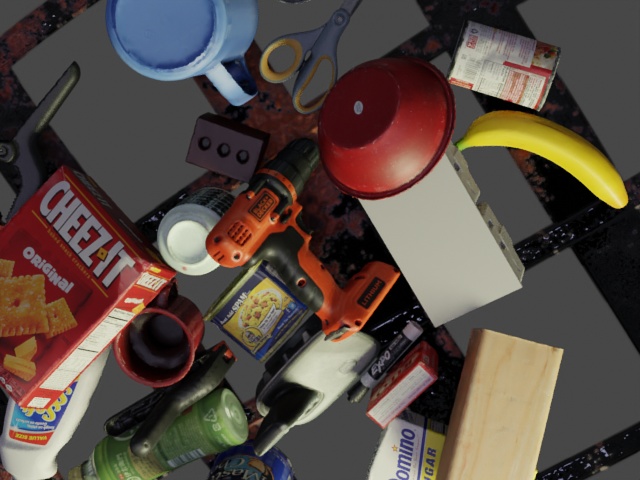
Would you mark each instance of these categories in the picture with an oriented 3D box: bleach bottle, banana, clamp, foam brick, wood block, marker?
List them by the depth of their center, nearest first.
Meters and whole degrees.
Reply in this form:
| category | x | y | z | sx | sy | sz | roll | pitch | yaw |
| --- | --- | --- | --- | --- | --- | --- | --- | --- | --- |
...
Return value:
| category | x | y | z | sx | sy | sz | roll | pitch | yaw |
| --- | --- | --- | --- | --- | --- | --- | --- | --- | --- |
| banana | 0.240 | -0.094 | 1.128 | 0.198 | 0.037 | 0.070 | 20 | 135 | 6 |
| wood block | 0.188 | 0.206 | 1.147 | 0.090 | 0.091 | 0.206 | 14 | 86 | 3 |
| foam brick | -0.100 | -0.101 | 1.162 | 0.078 | 0.051 | 0.053 | 19 | 105 | 3 |
| clamp | -0.341 | -0.105 | 1.183 | 0.164 | 0.036 | 0.210 | -5 | 99 | -5 |
| clamp | -0.163 | 0.179 | 1.201 | 0.171 | 0.120 | 0.039 | -39 | 114 | -10 |
| marker | 0.072 | 0.141 | 1.215 | 0.020 | 0.020 | 0.121 | 39 | 105 | -3 |
| bleach bottle | -0.315 | 0.194 | 1.261 | 0.102 | 0.068 | 0.251 | 21 | 108 | 4 |

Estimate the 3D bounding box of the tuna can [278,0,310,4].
| category | x | y | z | sx | sy | sz | roll | pitch | yaw |
| --- | --- | --- | --- | --- | --- | --- | --- | --- | --- |
| tuna can | -0.025 | -0.291 | 1.114 | 0.086 | 0.033 | 0.086 | 2 | 104 | 7 |

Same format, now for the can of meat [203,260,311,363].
| category | x | y | z | sx | sy | sz | roll | pitch | yaw |
| --- | --- | --- | --- | --- | --- | --- | --- | --- | --- |
| can of meat | -0.066 | 0.076 | 1.200 | 0.084 | 0.057 | 0.102 | 41 | 106 | -6 |

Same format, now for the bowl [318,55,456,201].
| category | x | y | z | sx | sy | sz | roll | pitch | yaw |
| --- | --- | --- | --- | --- | --- | --- | --- | --- | --- |
| bowl | 0.054 | -0.125 | 1.088 | 0.162 | 0.055 | 0.162 | -13 | 66 | 30 |

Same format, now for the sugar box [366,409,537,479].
| category | x | y | z | sx | sy | sz | roll | pitch | yaw |
| --- | --- | --- | --- | --- | --- | --- | --- | --- | --- |
| sugar box | 0.149 | 0.265 | 1.222 | 0.176 | 0.048 | 0.093 | 18 | 104 | 1 |

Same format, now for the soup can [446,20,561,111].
| category | x | y | z | sx | sy | sz | roll | pitch | yaw |
| --- | --- | --- | --- | --- | --- | --- | --- | --- | --- |
| soup can | 0.187 | -0.180 | 1.095 | 0.102 | 0.068 | 0.068 | 18 | 105 | 3 |

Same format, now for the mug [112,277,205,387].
| category | x | y | z | sx | sy | sz | roll | pitch | yaw |
| --- | --- | --- | --- | --- | --- | --- | --- | --- | --- |
| mug | -0.177 | 0.097 | 1.206 | 0.093 | 0.081 | 0.117 | 7 | 105 | 6 |

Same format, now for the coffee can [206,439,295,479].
| category | x | y | z | sx | sy | sz | roll | pitch | yaw |
| --- | --- | --- | --- | --- | --- | --- | --- | --- | --- |
| coffee can | -0.088 | 0.302 | 1.215 | 0.103 | 0.140 | 0.103 | 2 | 104 | 7 |

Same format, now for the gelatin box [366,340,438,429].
| category | x | y | z | sx | sy | sz | roll | pitch | yaw |
| --- | --- | --- | --- | --- | --- | --- | --- | --- | --- |
| gelatin box | 0.093 | 0.160 | 1.189 | 0.030 | 0.073 | 0.089 | 43 | 106 | -4 |

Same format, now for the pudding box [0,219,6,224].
| category | x | y | z | sx | sy | sz | roll | pitch | yaw |
| --- | --- | --- | --- | --- | --- | --- | --- | --- | --- |
| pudding box | -0.386 | 0.038 | 1.243 | 0.090 | 0.039 | 0.114 | 42 | 105 | -4 |

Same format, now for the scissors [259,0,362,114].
| category | x | y | z | sx | sy | sz | roll | pitch | yaw |
| --- | --- | --- | --- | --- | --- | --- | --- | --- | --- |
| scissors | 0.001 | -0.234 | 1.134 | 0.096 | 0.016 | 0.202 | 21 | 106 | 2 |

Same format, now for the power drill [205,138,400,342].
| category | x | y | z | sx | sy | sz | roll | pitch | yaw |
| --- | --- | --- | --- | --- | --- | --- | --- | --- | --- |
| power drill | -0.007 | 0.001 | 1.129 | 0.187 | 0.184 | 0.057 | 42 | 148 | -6 |

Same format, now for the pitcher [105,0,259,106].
| category | x | y | z | sx | sy | sz | roll | pitch | yaw |
| --- | --- | --- | --- | --- | --- | --- | --- | --- | --- |
| pitcher | -0.126 | -0.210 | 1.040 | 0.149 | 0.243 | 0.145 | 12 | 104 | -2 |

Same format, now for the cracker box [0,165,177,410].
| category | x | y | z | sx | sy | sz | roll | pitch | yaw |
| --- | --- | --- | --- | --- | --- | --- | --- | --- | --- |
| cracker box | -0.289 | 0.051 | 1.157 | 0.214 | 0.072 | 0.164 | -46 | 71 | 5 |
